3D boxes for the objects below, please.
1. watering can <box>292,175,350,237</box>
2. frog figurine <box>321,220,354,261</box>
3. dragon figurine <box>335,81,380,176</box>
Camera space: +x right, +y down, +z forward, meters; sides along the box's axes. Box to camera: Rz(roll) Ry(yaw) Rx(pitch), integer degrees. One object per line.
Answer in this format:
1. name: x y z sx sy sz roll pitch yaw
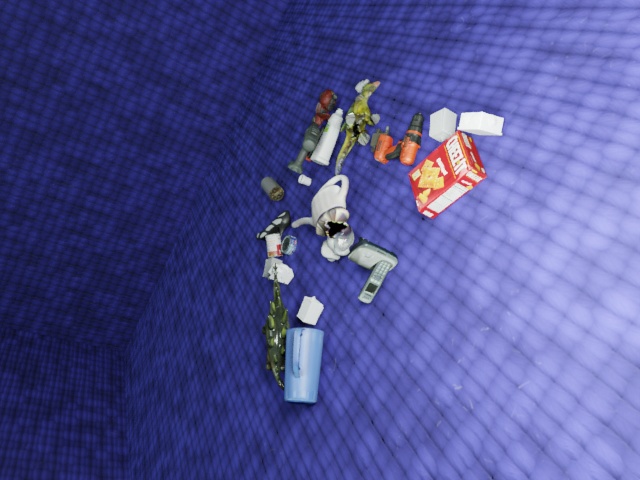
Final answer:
1. watering can: 0.006 -0.101 2.011 0.342 0.103 0.230 -47 35 29
2. frog figurine: 0.065 0.016 1.871 0.140 0.123 0.156 -129 28 -49
3. dragon figurine: 0.135 -0.462 2.086 0.407 0.122 0.245 -61 12 9
